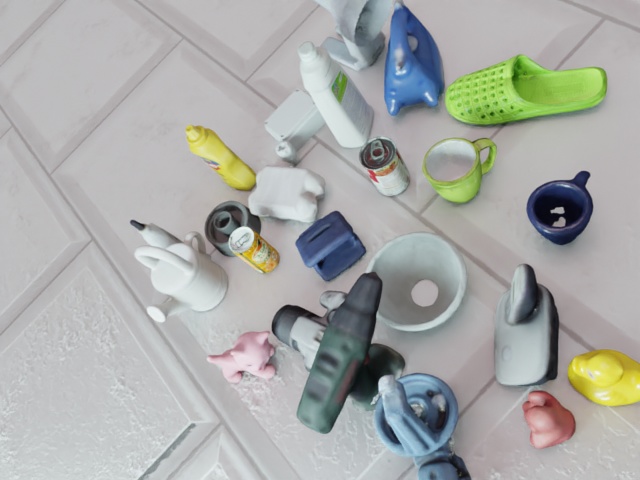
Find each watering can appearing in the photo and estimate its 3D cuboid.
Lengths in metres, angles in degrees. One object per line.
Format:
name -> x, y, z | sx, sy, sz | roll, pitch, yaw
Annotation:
watering can -> -0.261, 0.064, 1.053 | 0.100, 0.195, 0.173 | -15, 62, 18

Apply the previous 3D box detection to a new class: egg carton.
egg carton -> -0.064, -0.089, 1.111 | 0.149, 0.070, 0.107 | 7, 70, 27

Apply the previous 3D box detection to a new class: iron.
iron -> 0.163, -0.375, 1.100 | 0.118, 0.142, 0.258 | -10, 63, 20

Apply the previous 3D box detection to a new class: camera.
camera -> -0.009, 0.143, 0.959 | 0.136, 0.101, 0.143 | 22, 77, 31

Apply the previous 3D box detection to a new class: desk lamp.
desk lamp -> 0.056, -0.440, 1.135 | 0.202, 0.214, 0.118 | 35, 84, 33

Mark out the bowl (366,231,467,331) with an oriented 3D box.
bowl -> 0.160, 0.076, 0.930 | 0.167, 0.075, 0.167 | -10, 63, 20

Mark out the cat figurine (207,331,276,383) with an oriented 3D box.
cat figurine -> -0.130, 0.196, 0.978 | 0.127, 0.118, 0.067 | -14, 62, 18

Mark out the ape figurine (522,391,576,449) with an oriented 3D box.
ape figurine -> 0.304, 0.244, 0.775 | 0.076, 0.092, 0.078 | 17, 75, 30

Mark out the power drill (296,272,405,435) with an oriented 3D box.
power drill -> 0.055, 0.178, 0.849 | 0.075, 0.209, 0.230 | 21, 76, 31

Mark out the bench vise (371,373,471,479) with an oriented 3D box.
bench vise -> 0.144, 0.260, 0.764 | 0.121, 0.220, 0.207 | -38, 57, 4

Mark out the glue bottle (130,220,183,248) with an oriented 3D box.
glue bottle -> -0.312, -0.001, 1.119 | 0.037, 0.174, 0.078 | -48, 57, -2

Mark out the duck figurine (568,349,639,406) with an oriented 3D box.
duck figurine -> 0.389, 0.179, 0.771 | 0.104, 0.086, 0.077 | 8, 70, 27

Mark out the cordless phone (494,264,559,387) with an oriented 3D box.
cordless phone -> 0.278, 0.119, 0.790 | 0.094, 0.186, 0.147 | -4, 65, 23

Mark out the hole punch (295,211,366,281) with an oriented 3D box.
hole punch -> 0.009, 0.004, 1.022 | 0.108, 0.091, 0.101 | -38, 57, 4

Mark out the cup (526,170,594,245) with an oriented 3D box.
cup -> 0.374, -0.043, 0.877 | 0.091, 0.095, 0.118 | 34, 83, 33
